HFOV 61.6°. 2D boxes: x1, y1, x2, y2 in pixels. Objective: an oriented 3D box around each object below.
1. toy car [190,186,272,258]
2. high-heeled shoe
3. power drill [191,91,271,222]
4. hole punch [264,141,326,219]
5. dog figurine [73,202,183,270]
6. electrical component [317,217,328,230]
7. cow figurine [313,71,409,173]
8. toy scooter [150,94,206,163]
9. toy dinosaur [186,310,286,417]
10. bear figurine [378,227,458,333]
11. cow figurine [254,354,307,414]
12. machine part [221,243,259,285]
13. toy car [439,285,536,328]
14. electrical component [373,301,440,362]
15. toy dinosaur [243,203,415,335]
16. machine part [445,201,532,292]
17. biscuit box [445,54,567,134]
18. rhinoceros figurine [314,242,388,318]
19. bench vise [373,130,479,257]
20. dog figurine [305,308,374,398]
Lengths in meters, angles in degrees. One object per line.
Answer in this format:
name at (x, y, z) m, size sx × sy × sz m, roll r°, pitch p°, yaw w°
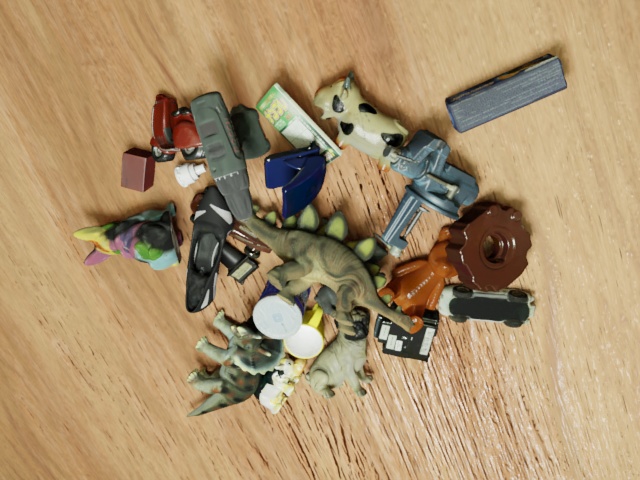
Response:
toy car at (-0.187, -0.034, 1.154) m, size 0.202 × 0.053 × 0.089 m, roll 33°, pitch 110°, yaw -5°
high-heeled shoe at (-0.239, 0.024, 1.084) m, size 0.086 × 0.145 × 0.248 m, roll 10°, pitch 123°, yaw 11°
power drill at (-0.159, -0.165, 1.010) m, size 0.086 × 0.207 × 0.231 m, roll -14°, pitch 108°, yaw 20°
hole punch at (-0.040, -0.111, 1.028) m, size 0.116 × 0.092 × 0.142 m, roll -18°, pitch 153°, yaw -11°
dog figurine at (-0.407, 0.007, 1.138) m, size 0.219 × 0.192 × 0.108 m, roll -13°, pitch 118°, yaw -3°
electrical component at (-0.002, -0.003, 1.155) m, size 0.063 × 0.021 × 0.093 m, roll -1°, pitch 111°, yaw 8°
cow figurine at (0.076, -0.229, 1.015) m, size 0.195 × 0.085 × 0.127 m, roll 29°, pitch 120°, yaw -2°
toy scooter at (-0.278, -0.223, 1.058) m, size 0.184 × 0.075 × 0.135 m, roll 4°, pitch 105°, yaw 37°
toy dinosaur at (-0.199, 0.308, 1.259) m, size 0.192 × 0.131 × 0.404 m, roll 25°, pitch 124°, yaw 10°
bear figurine at (0.228, 0.078, 1.104) m, size 0.120 × 0.132 × 0.196 m, roll 47°, pitch 118°, yaw 0°
cow figurine at (-0.099, 0.329, 1.290) m, size 0.098 × 0.068 × 0.167 m, roll 33°, pitch 112°, yaw 7°
machine part at (-0.206, 0.036, 1.194) m, size 0.139 × 0.039 × 0.084 m, roll 39°, pitch 120°, yaw -11°
toy car at (0.357, 0.140, 1.151) m, size 0.202 × 0.056 × 0.073 m, roll 4°, pitch 108°, yaw 4°
electrical component at (0.189, 0.201, 1.199) m, size 0.134 × 0.058 × 0.114 m, roll 13°, pitch 113°, yaw 2°
toy dinosaur at (-0.014, 0.035, 1.059) m, size 0.472 × 0.198 × 0.105 m, roll 30°, pitch 156°, yaw 11°
machine part at (0.334, 0.014, 1.057) m, size 0.179 × 0.056 × 0.179 m, roll -2°, pitch 96°, yaw -21°
biscuit box at (0.333, -0.265, 0.977) m, size 0.203 × 0.059 × 0.062 m, roll -21°, pitch 110°, yaw 15°
rhinoceros figurine at (0.072, 0.085, 1.143) m, size 0.190 × 0.073 × 0.112 m, roll -44°, pitch 60°, yaw 16°
bench vise at (0.184, -0.077, 1.023) m, size 0.223 × 0.129 × 0.240 m, roll 16°, pitch 112°, yaw -38°
dog figurine at (0.037, 0.248, 1.230) m, size 0.172 × 0.121 × 0.190 m, roll -7°, pitch 98°, yaw 7°
